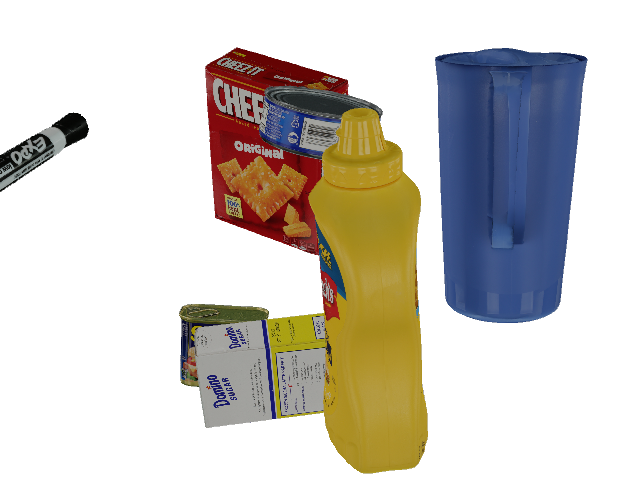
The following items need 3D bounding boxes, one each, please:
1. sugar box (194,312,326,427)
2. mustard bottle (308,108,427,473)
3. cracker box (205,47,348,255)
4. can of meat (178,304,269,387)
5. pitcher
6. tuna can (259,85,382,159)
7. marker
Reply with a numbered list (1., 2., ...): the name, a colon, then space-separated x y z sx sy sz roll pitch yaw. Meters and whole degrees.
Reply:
1. sugar box: -0.022 0.113 0.962 0.176 0.093 0.048 -4 36 -3
2. mustard bottle: 0.026 0.022 0.573 0.058 0.192 0.096 -5 26 -3
3. cracker box: -0.052 -0.104 1.275 0.164 0.214 0.072 21 40 28
4. can of meat: -0.112 0.122 1.232 0.102 0.084 0.057 3 13 0
5. pitcher: 0.168 -0.050 0.969 0.149 0.243 0.145 -11 18 -34
6. tuna can: 0.000 -0.084 0.763 0.086 0.034 0.086 10 18 -3
7. marker: -0.180 -0.051 0.651 0.020 0.020 0.121 0 27 27
